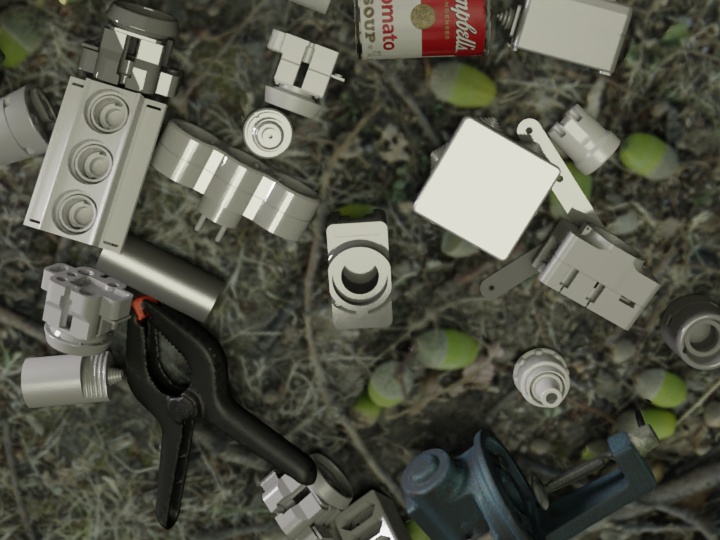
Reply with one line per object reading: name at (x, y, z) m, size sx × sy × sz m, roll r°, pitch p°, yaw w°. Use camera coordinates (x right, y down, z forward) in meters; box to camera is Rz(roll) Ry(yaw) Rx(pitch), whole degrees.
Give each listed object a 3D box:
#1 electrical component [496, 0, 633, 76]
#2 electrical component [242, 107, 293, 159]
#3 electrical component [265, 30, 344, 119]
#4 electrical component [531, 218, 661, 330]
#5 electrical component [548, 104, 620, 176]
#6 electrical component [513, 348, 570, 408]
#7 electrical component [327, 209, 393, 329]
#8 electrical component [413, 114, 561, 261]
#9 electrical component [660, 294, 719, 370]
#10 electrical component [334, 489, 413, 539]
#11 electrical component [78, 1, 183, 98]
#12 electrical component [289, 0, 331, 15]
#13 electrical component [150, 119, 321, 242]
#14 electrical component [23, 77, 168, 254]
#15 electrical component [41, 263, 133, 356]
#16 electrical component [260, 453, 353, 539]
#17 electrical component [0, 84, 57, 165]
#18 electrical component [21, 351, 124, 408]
electrical component at (0.155, -0.194, 0.835) m, size 0.096 × 0.061 × 0.061 m, roll 14°, pitch 106°, yaw -4°
electrical component at (-0.073, -0.108, 0.853) m, size 0.040 × 0.078 × 0.040 m, roll -1°, pitch 101°, yaw -7°
electrical component at (-0.047, -0.153, 0.856) m, size 0.066 × 0.048 × 0.055 m, roll 20°, pitch 98°, yaw -5°
electrical component at (0.198, 0.000, 0.894) m, size 0.089 × 0.050 × 0.055 m, roll 29°, pitch 107°, yaw -11°
electrical component at (0.181, -0.106, 0.873) m, size 0.046 × 0.040 × 0.040 m, roll 44°, pitch 102°, yaw -5°
electrical component at (0.158, 0.097, 0.918) m, size 0.048 × 0.062 × 0.048 m, roll 0°, pitch 106°, yaw -1°
electrical component at (0.000, 0.000, 0.894) m, size 0.050 × 0.055 × 0.089 m, roll -4°, pitch 106°, yaw 1°
electrical component at (0.101, -0.069, 0.875) m, size 0.100 × 0.048 × 0.099 m, roll 29°, pitch 105°, yaw -5°
electrical component at (0.289, 0.054, 0.914) m, size 0.055 × 0.047 × 0.055 m, roll 0°, pitch 106°, yaw 0°
electrical component at (0.027, 0.251, 0.962) m, size 0.047 × 0.083 × 0.076 m, roll -37°, pitch 141°, yaw 10°
electrical component at (-0.175, -0.175, 0.843) m, size 0.078 × 0.058 × 0.057 m, roll 17°, pitch 108°, yaw -5°
electrical component at (-0.048, -0.248, 0.828) m, size 0.077 × 0.044 × 0.079 m, roll 21°, pitch 105°, yaw -6°
electrical component at (-0.109, -0.059, 0.879) m, size 0.138 × 0.052 × 0.073 m, roll 28°, pitch 104°, yaw -8°
electrical component at (-0.206, -0.081, 0.850) m, size 0.079 × 0.063 × 0.121 m, roll 17°, pitch 87°, yaw 2°
electrical component at (-0.232, 0.036, 0.901) m, size 0.078 × 0.058 × 0.057 m, roll 22°, pitch 110°, yaw 18°
electrical component at (-0.043, 0.199, 0.946) m, size 0.057 × 0.058 × 0.078 m, roll -43°, pitch 63°, yaw 9°
electrical component at (-0.274, -0.115, 0.862) m, size 0.047 × 0.055 × 0.055 m, roll -19°, pitch 105°, yaw 9°
electrical component at (-0.245, 0.094, 0.927) m, size 0.081 × 0.043 × 0.043 m, roll -5°, pitch 106°, yaw 1°
